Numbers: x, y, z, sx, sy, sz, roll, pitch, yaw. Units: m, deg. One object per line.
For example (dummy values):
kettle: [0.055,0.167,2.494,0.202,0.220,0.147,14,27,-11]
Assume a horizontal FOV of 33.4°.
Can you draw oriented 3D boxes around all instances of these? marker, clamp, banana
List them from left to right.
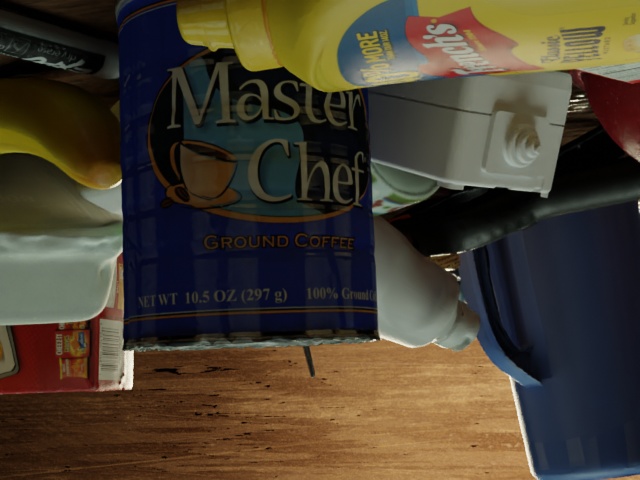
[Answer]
banana: [-0.150,-0.049,0.516,0.198,0.069,0.037,-1,150,39]
marker: [-0.111,-0.082,0.455,0.020,0.020,0.120,-7,172,36]
clamp: [0.124,-0.025,0.643,0.171,0.039,0.120,-24,-172,1]

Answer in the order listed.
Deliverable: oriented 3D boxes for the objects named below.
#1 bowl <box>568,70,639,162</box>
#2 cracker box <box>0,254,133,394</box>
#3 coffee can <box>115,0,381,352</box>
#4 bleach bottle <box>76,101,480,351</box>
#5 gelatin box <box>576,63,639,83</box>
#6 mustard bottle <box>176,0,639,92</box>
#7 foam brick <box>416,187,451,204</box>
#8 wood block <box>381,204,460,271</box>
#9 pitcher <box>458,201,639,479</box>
bowl: [0.208,-0.068,0.536,0.162,0.055,0.162,-2,173,0]
cracker box: [-0.252,0.040,0.837,0.214,0.164,0.072,-5,171,18]
coffee can: [-0.029,-0.027,0.430,0.103,0.140,0.103,-2,174,0]
bleach bottle: [-0.004,0.001,0.595,0.250,0.068,0.103,29,160,-27]
gelatin box: [0.135,-0.090,0.432,0.089,0.030,0.073,4,172,-42]
mustard bottle: [0.047,-0.082,0.342,0.192,0.058,0.096,-3,172,12]
foam brick: [0.033,-0.050,0.635,0.078,0.053,0.051,1,173,-31]
wood block: [0.012,-0.014,0.779,0.090,0.091,0.206,1,173,-22]
pitcher: [0.192,0.064,0.836,0.149,0.243,0.145,-9,169,9]
